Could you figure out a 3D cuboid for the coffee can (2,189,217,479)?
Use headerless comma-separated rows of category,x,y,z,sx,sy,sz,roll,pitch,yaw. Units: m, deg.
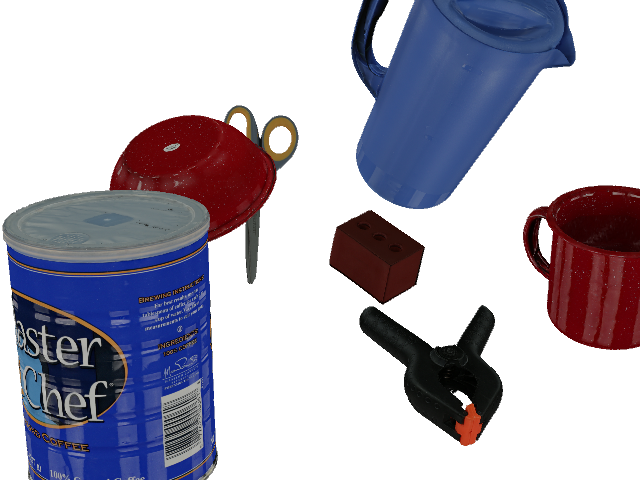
coffee can,-0.107,0.054,0.558,0.103,0.140,0.103,0,18,0

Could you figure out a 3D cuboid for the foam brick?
foam brick,0.056,0.016,1.062,0.052,0.051,0.078,-27,49,-36

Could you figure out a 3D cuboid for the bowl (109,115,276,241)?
bowl,-0.123,-0.063,0.948,0.162,0.055,0.162,-10,39,8

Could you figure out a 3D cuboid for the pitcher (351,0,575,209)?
pitcher,0.109,-0.146,0.991,0.144,0.149,0.243,-8,-32,-25

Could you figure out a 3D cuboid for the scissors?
scissors,-0.058,-0.058,1.208,0.096,0.202,0.016,-12,-7,-15

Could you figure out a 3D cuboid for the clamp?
clamp,0.112,0.102,0.887,0.120,0.039,0.171,-10,34,-13

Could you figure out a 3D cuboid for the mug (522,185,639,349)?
mug,0.188,0.016,0.729,0.117,0.081,0.093,24,40,37
